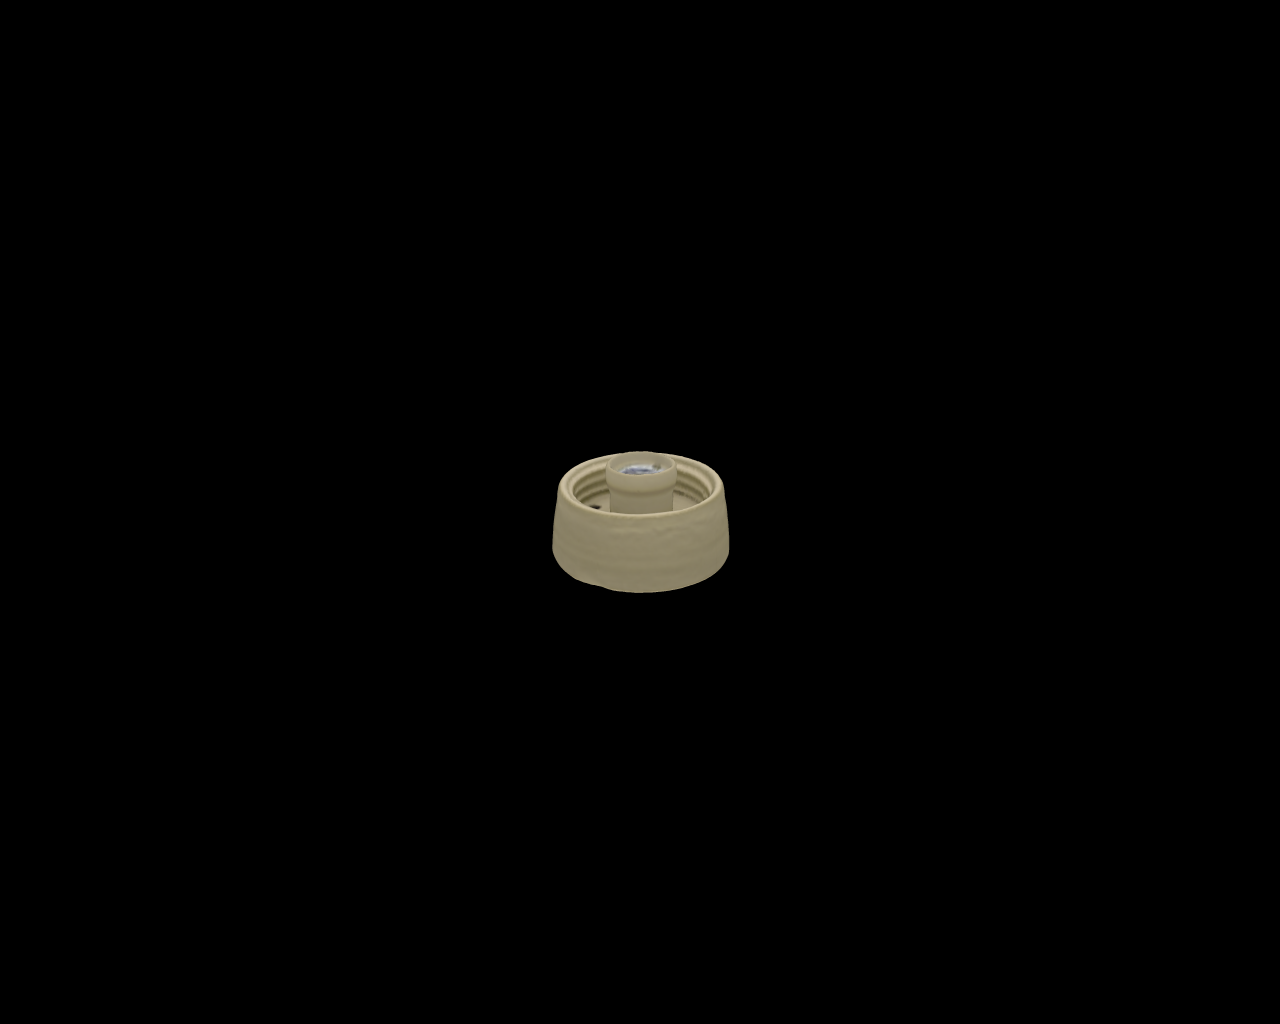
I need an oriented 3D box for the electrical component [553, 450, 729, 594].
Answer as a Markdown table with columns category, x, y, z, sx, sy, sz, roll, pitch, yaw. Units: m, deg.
| category | x | y | z | sx | sy | sz | roll | pitch | yaw |
| --- | --- | --- | --- | --- | --- | --- | --- | --- | --- |
| electrical component | 0.001 | -0.003 | 0.650 | 0.108 | 0.060 | 0.108 | 0 | 25 | 0 |
